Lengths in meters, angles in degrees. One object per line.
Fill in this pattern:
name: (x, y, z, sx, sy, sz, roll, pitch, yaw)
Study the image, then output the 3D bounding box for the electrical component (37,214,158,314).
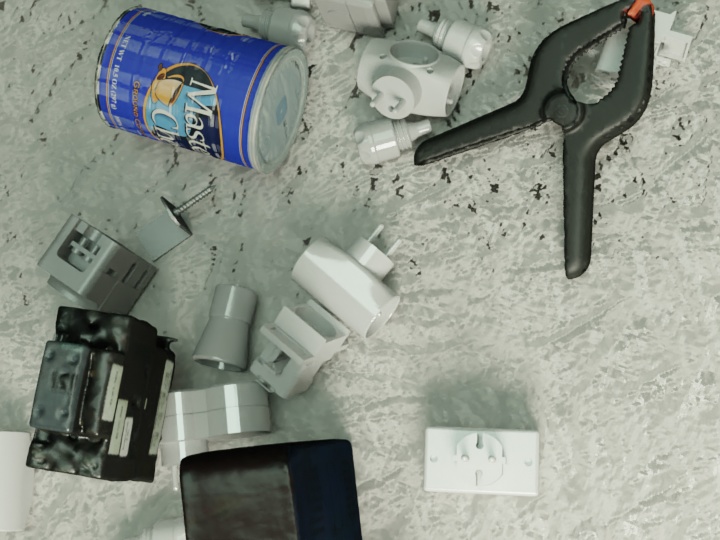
electrical component: (-0.209, 0.001, 0.852, 0.050, 0.089, 0.055, 32, 85, 15)

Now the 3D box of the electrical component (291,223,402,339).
electrical component: (0.000, 0.000, 0.840, 0.077, 0.043, 0.079, 38, 86, 15)

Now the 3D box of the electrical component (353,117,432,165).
electrical component: (0.027, -0.107, 0.864, 0.061, 0.035, 0.035, -16, 76, 3)

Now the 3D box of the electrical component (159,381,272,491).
electrical component: (-0.136, 0.132, 0.830, 0.138, 0.052, 0.073, -9, 77, 9)

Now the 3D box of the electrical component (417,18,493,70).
electrical component: (0.075, -0.188, 0.873, 0.061, 0.035, 0.035, 26, 83, 17)

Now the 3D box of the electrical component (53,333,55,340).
electrical component: (-0.213, 0.064, 0.864, 0.062, 0.048, 0.048, -10, 76, 0)

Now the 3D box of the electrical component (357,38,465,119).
electrical component: (0.034, -0.146, 0.853, 0.077, 0.044, 0.079, 20, 41, 15)

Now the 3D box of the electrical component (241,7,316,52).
electrical component: (-0.070, -0.204, 0.901, 0.061, 0.035, 0.035, 15, 81, 15)

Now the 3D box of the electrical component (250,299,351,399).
electrical component: (-0.048, 0.061, 0.823, 0.042, 0.081, 0.063, 40, 109, 16)

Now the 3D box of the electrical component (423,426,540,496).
electrical component: (0.087, 0.138, 0.778, 0.083, 0.075, 0.047, 1, 78, 10)

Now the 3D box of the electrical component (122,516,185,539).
electrical component: (-0.153, 0.209, 0.826, 0.061, 0.035, 0.035, -9, 77, 10)

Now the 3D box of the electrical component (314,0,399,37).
electrical component: (0.006, -0.249, 0.884, 0.061, 0.061, 0.096, 15, 81, 13)

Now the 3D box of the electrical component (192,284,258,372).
electrical component: (-0.104, 0.044, 0.851, 0.044, 0.044, 0.065, 9, 75, 12)

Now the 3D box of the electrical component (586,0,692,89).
electrical component: (0.214, -0.172, 0.842, 0.081, 0.042, 0.063, 19, 85, 14)

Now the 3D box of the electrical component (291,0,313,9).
electrical component: (-0.067, -0.253, 0.907, 0.055, 0.048, 0.066, 4, 78, 3)

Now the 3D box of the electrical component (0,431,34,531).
electrical component: (-0.305, 0.168, 0.856, 0.079, 0.043, 0.077, -2, 78, 9)
